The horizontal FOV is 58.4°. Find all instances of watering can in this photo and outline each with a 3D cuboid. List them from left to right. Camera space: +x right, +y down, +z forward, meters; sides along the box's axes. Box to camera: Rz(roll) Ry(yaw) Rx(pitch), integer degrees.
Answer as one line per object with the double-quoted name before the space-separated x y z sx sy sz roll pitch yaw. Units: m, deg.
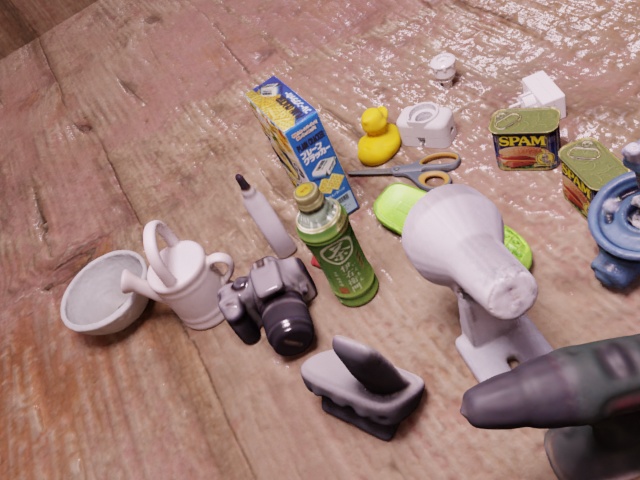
"watering can" -0.223 0.053 0.889 0.173 0.195 0.100 -33 45 -4

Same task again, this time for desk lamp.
"desk lamp" 0.195 0.062 0.664 0.118 0.214 0.202 -28 45 0

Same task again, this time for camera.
"camera" -0.073 0.102 0.839 0.143 0.101 0.136 -26 45 2

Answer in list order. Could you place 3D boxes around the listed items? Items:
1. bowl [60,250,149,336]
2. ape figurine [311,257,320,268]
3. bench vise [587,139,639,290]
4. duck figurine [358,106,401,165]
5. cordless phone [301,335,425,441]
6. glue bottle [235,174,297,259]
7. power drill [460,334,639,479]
"bowl" -0.356 0.103 0.994 0.167 0.075 0.167 -13 47 15
"ape figurine" 0.008 0.003 0.893 0.076 0.092 0.077 -27 45 2
"bench vise" 0.397 -0.068 0.677 0.121 0.220 0.208 22 64 38
"duck figurine" 0.098 -0.193 1.028 0.077 0.086 0.105 13 58 34
"cordless phone" 0.036 0.149 0.684 0.147 0.185 0.094 11 57 33
"glue bottle" -0.095 -0.045 0.928 0.037 0.174 0.078 -34 45 -5
"power drill" 0.259 0.166 0.545 0.229 0.209 0.075 -22 45 7
